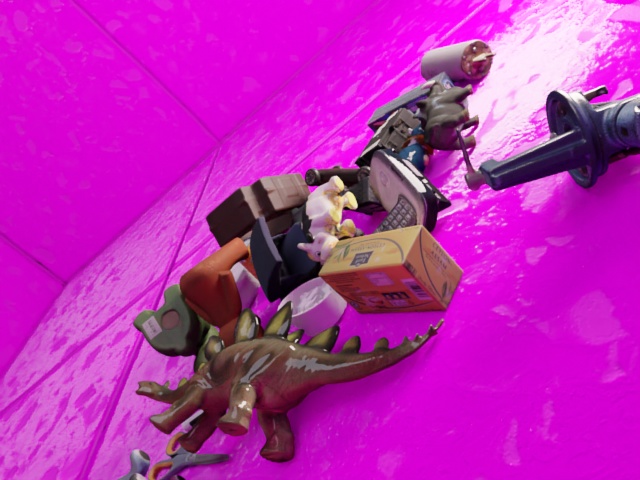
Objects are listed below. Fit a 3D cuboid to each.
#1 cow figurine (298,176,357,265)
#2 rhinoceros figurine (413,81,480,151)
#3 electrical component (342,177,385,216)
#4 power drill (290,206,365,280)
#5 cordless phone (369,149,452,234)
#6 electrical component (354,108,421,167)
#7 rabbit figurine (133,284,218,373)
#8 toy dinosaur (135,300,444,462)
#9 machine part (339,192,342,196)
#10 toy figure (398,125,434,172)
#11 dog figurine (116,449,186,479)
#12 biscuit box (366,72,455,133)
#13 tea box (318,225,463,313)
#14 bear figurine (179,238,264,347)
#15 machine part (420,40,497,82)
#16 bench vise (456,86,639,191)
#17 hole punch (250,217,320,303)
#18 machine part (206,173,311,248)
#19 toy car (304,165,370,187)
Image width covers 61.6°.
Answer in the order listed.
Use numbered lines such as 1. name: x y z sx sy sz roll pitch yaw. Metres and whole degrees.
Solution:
1. cow figurine: 0.003 -0.017 0.864 0.098 0.068 0.167 -25 38 31
2. rhinoceros figurine: 0.221 -0.220 0.948 0.112 0.073 0.190 -14 38 22
3. electrical component: 0.101 -0.079 0.934 0.119 0.075 0.047 -11 74 49
4. power drill: -0.002 -0.003 1.000 0.232 0.086 0.207 -35 32 28
5. cordless phone: 0.097 -0.034 0.838 0.184 0.088 0.147 -51 51 21
6. electrical component: 0.143 -0.200 1.078 0.134 0.058 0.115 -55 14 -23
7. rabbit figurine: -0.230 0.175 1.004 0.159 0.170 0.121 38 84 26
8. toy dinosaur: -0.069 0.179 0.714 0.472 0.104 0.198 -9 43 29
9. machine part: 0.030 -0.092 1.142 0.084 0.039 0.139 -1 46 48
10. toy figure: 0.173 -0.159 0.982 0.057 0.064 0.154 101 -163 -48
11. dog figurine: -0.266 0.407 0.700 0.219 0.108 0.192 -51 25 -4
12. biscuit box: 0.196 -0.279 1.149 0.203 0.059 0.063 -18 32 48
13. tea box: 0.090 0.044 0.720 0.170 0.098 0.068 -9 41 53
14. bear figurine: -0.147 0.115 0.925 0.120 0.196 0.132 -37 3 35
15. machine part: 0.284 -0.373 1.137 0.079 0.079 0.243 -47 23 -5
16. bench vise: 0.281 -0.103 0.590 0.241 0.128 0.224 -21 20 11
17. hole punch: -0.076 0.034 0.904 0.115 0.092 0.142 -52 49 28
18. machine part: -0.125 -0.057 1.164 0.201 0.087 0.201 -32 -9 38
19. toy car: 0.061 -0.120 1.046 0.202 0.053 0.089 7 11 43
